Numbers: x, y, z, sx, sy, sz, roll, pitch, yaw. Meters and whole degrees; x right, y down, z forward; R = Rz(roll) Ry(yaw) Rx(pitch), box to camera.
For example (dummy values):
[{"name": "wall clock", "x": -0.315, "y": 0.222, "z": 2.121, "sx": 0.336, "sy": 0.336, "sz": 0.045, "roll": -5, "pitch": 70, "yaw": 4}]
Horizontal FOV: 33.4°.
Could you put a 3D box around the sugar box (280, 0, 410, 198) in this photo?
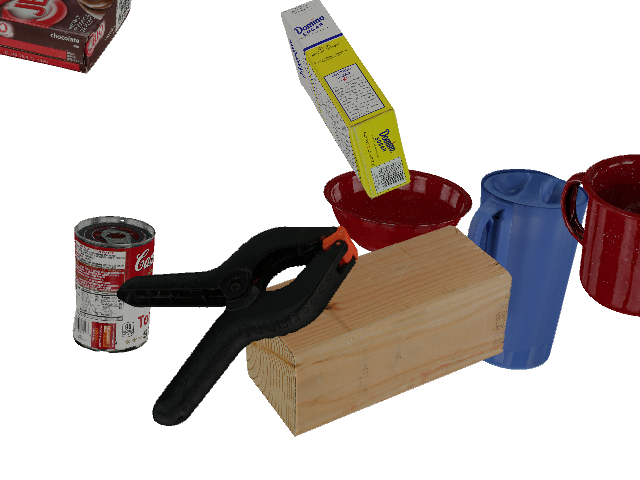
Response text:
[{"name": "sugar box", "x": 0.021, "y": -0.128, "z": 0.946, "sx": 0.048, "sy": 0.176, "sz": 0.093, "roll": -22, "pitch": -41, "yaw": -3}]

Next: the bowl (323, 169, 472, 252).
[{"name": "bowl", "x": 0.082, "y": -0.026, "z": 1.169, "sx": 0.162, "sy": 0.055, "sz": 0.162, "roll": 3, "pitch": 25, "yaw": -2}]

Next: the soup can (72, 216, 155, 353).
[{"name": "soup can", "x": -0.180, "y": 0.038, "z": 0.924, "sx": 0.068, "sy": 0.102, "sz": 0.068, "roll": 6, "pitch": 20, "yaw": -2}]

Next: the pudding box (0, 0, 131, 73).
[{"name": "pudding box", "x": -0.202, "y": -0.177, "z": 0.818, "sx": 0.090, "sy": 0.039, "sz": 0.113, "roll": 13, "pitch": 37, "yaw": 2}]

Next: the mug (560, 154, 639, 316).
[{"name": "mug", "x": 0.212, "y": -0.006, "z": 0.731, "sx": 0.093, "sy": 0.081, "sz": 0.117, "roll": -26, "pitch": 39, "yaw": -34}]

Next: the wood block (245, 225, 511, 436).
[{"name": "wood block", "x": 0.048, "y": 0.071, "z": 0.898, "sx": 0.205, "sy": 0.090, "sz": 0.091, "roll": -18, "pitch": 39, "yaw": -23}]

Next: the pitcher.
[{"name": "pitcher", "x": 0.249, "y": 0.041, "z": 1.359, "sx": 0.149, "sy": 0.243, "sz": 0.145, "roll": 5, "pitch": 24, "yaw": 1}]

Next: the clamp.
[{"name": "clamp", "x": -0.053, "y": 0.049, "z": 0.707, "sx": 0.171, "sy": 0.120, "sz": 0.039, "roll": -23, "pitch": -32, "yaw": 11}]
